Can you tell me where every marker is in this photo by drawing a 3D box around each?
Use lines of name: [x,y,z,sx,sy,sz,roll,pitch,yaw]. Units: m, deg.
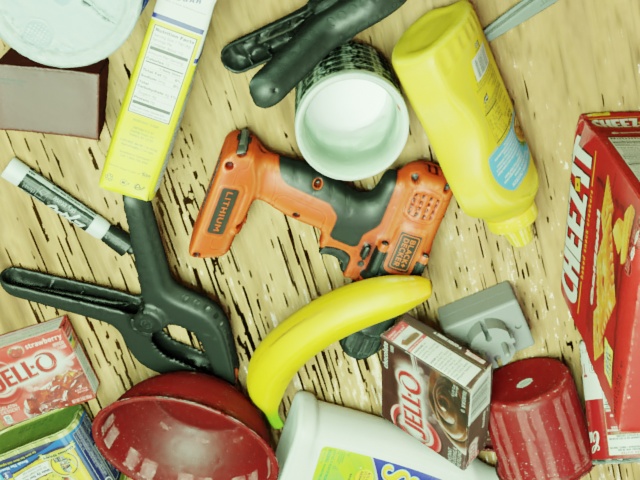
marker: [-0.200,-0.025,0.858,0.121,0.020,0.020,35,109,-16]

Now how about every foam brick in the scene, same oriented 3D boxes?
foam brick: [-0.200,-0.111,0.802,0.078,0.051,0.053,6,113,-4]

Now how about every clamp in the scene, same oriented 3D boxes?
clamp: [-0.149,0.058,0.879,0.165,0.036,0.210,-24,122,26]
clamp: [0.002,-0.160,0.772,0.171,0.120,0.039,-36,123,-9]

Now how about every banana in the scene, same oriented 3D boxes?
banana: [0.000,0.079,0.851,0.069,0.037,0.198,26,125,-35]

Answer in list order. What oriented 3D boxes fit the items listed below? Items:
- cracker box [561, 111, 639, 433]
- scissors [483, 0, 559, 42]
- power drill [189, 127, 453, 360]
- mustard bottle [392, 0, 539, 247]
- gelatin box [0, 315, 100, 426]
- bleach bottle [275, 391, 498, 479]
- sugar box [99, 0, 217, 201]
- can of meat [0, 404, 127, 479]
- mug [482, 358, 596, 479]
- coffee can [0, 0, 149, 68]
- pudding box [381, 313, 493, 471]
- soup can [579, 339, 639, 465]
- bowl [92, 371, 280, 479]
cracker box: [0.232,0.015,0.778,0.072,0.213,0.164,1,114,0]
scissors: [0.218,-0.193,0.793,0.096,0.016,0.202,38,108,-16]
power drill: [-0.006,0.001,0.854,0.187,0.057,0.185,16,116,-10]
mustard bottle: [0.119,-0.075,0.800,0.058,0.096,0.191,-12,120,31]
gelatin box: [-0.244,0.112,0.912,0.089,0.030,0.073,-17,113,6]
bleach bottle: [0.088,0.210,0.945,0.250,0.068,0.103,14,114,-9]
sugar box: [-0.112,-0.125,0.776,0.048,0.093,0.176,16,112,-9]
can of meat: [-0.235,0.201,0.937,0.102,0.057,0.084,-22,110,8]
mug: [0.173,0.155,0.914,0.117,0.093,0.081,-8,112,34]
coffee can: [-0.162,-0.184,0.721,0.103,0.140,0.103,0,114,-1]
pudding box: [0.094,0.126,0.877,0.090,0.039,0.113,30,141,30]
soup can: [0.251,0.129,0.870,0.068,0.068,0.102,-4,79,1]
bowl: [-0.107,0.159,0.903,0.162,0.055,0.162,8,139,7]
